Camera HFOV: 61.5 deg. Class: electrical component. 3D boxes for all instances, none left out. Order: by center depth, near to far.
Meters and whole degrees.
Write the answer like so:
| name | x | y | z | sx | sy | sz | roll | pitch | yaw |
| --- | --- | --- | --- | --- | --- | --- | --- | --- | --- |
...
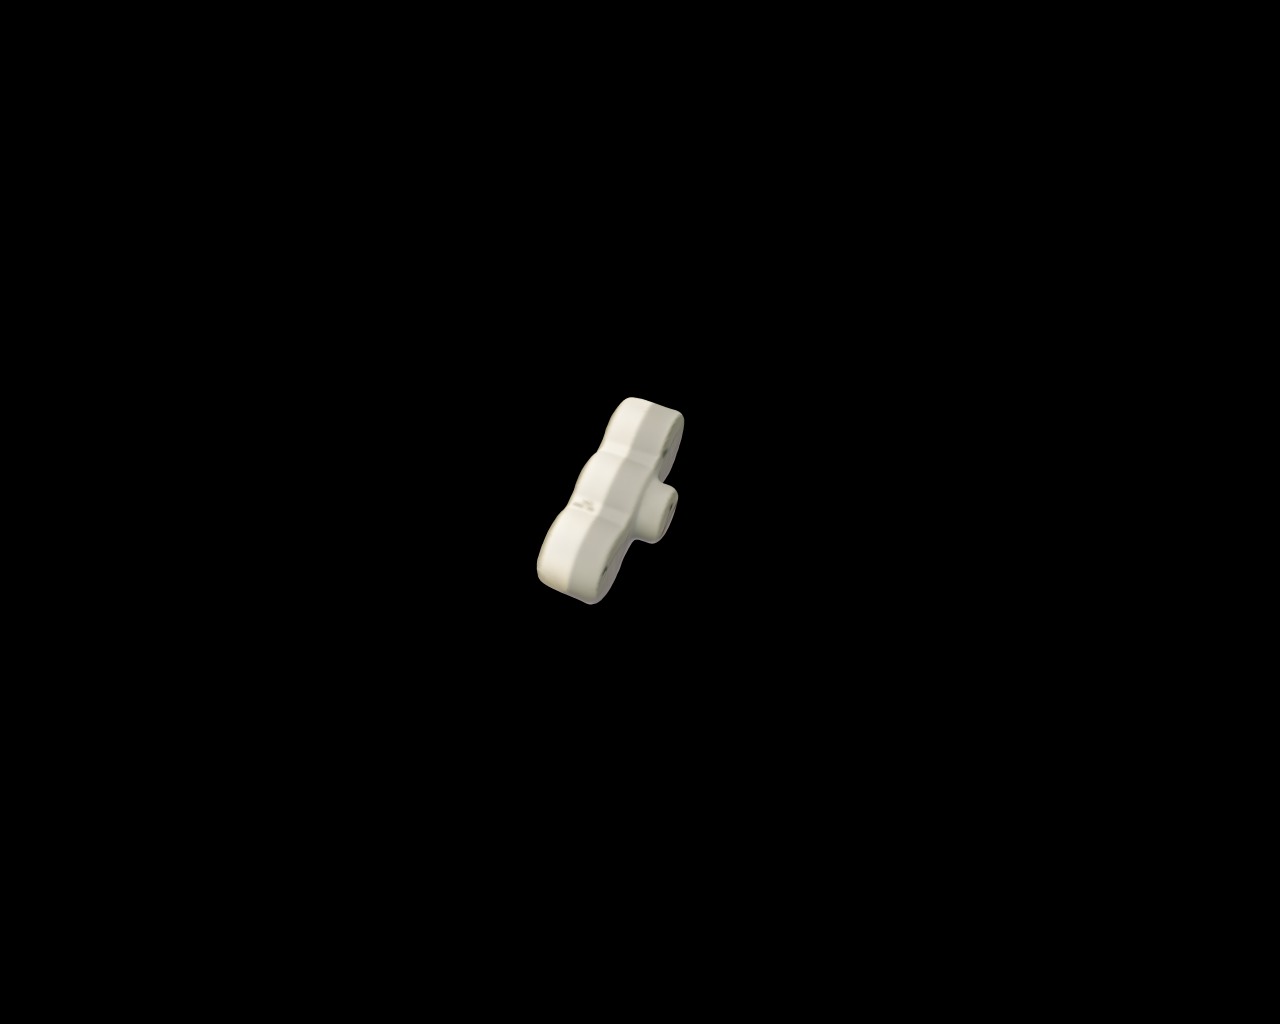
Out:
| name | x | y | z | sx | sy | sz | roll | pitch | yaw |
| --- | --- | --- | --- | --- | --- | --- | --- | --- | --- |
| electrical component | 0.001 | -0.003 | 0.650 | 0.074 | 0.138 | 0.052 | 21 | -28 | 12 |
